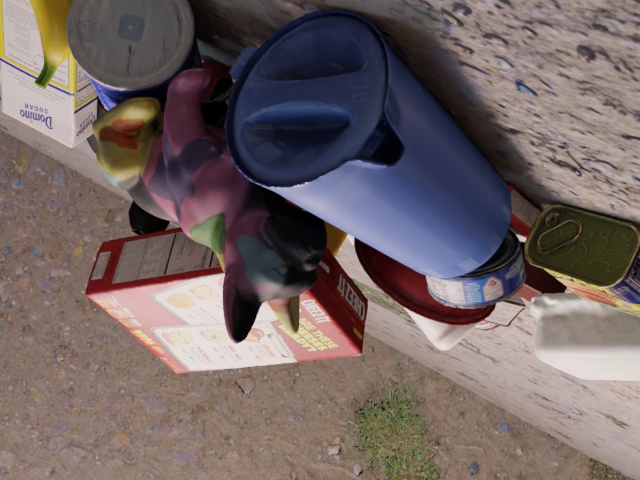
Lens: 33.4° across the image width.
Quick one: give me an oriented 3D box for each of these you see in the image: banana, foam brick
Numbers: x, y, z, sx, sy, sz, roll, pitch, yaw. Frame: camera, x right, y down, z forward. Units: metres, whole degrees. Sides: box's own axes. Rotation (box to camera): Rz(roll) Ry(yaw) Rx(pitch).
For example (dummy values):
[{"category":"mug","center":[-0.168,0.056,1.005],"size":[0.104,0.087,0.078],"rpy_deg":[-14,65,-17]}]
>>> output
[{"category":"banana","center":[-0.257,-0.230,0.901],"size":[0.198,0.069,0.037],"rpy_deg":[60,167,-3]},{"category":"foam brick","center":[0.215,0.030,1.045],"size":[0.051,0.053,0.078],"rpy_deg":[28,173,4]}]

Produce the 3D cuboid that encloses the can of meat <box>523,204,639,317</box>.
[{"category":"can of meat","center":[0.235,0.019,0.888],"size":[0.083,0.057,0.102],"rpy_deg":[32,173,-41]}]

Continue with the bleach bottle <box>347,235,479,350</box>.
[{"category":"bleach bottle","center":[0.074,0.009,1.197],"size":[0.251,0.068,0.102],"rpy_deg":[47,180,-2]}]

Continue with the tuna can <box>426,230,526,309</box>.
[{"category":"tuna can","center":[0.132,0.021,0.917],"size":[0.086,0.086,0.034],"rpy_deg":[21,135,45]}]

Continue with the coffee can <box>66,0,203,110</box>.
[{"category":"coffee can","center":[-0.155,-0.162,0.921],"size":[0.103,0.103,0.140],"rpy_deg":[29,172,1]}]

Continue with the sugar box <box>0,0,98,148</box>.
[{"category":"sugar box","center":[-0.255,-0.182,1.004],"size":[0.093,0.048,0.176],"rpy_deg":[28,136,16]}]

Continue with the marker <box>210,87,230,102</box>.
[{"category":"marker","center":[-0.092,-0.120,0.966],"size":[0.020,0.121,0.020],"rpy_deg":[49,-157,-28]}]

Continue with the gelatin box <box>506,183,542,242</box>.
[{"category":"gelatin box","center":[0.152,-0.030,0.957],"size":[0.073,0.030,0.089],"rpy_deg":[33,171,-40]}]

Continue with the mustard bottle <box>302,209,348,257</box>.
[{"category":"mustard bottle","center":[-0.007,0.002,1.100],"size":[0.058,0.191,0.096],"rpy_deg":[30,179,-14]}]

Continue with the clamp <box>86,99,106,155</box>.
[{"category":"clamp","center":[-0.224,-0.137,1.072],"size":[0.165,0.036,0.210],"rpy_deg":[-11,116,38]}]

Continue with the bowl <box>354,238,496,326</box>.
[{"category":"bowl","center":[0.117,0.007,1.058],"size":[0.162,0.055,0.162],"rpy_deg":[18,-143,-14]}]

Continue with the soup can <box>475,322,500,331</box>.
[{"category":"soup can","center":[0.186,0.062,1.298],"size":[0.069,0.068,0.102],"rpy_deg":[23,170,39]}]

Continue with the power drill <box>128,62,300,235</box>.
[{"category":"power drill","center":[-0.085,-0.078,0.988],"size":[0.188,0.184,0.057],"rpy_deg":[10,163,37]}]

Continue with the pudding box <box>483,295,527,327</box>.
[{"category":"pudding box","center":[0.157,0.041,1.141],"size":[0.113,0.039,0.090],"rpy_deg":[14,-142,-36]}]

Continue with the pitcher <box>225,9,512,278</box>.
[{"category":"pitcher","center":[0.043,-0.063,0.809],"size":[0.145,0.149,0.242],"rpy_deg":[-19,150,27]}]

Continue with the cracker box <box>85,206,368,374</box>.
[{"category":"cracker box","center":[-0.084,0.053,1.008],"size":[0.214,0.072,0.164],"rpy_deg":[-10,142,26]}]
